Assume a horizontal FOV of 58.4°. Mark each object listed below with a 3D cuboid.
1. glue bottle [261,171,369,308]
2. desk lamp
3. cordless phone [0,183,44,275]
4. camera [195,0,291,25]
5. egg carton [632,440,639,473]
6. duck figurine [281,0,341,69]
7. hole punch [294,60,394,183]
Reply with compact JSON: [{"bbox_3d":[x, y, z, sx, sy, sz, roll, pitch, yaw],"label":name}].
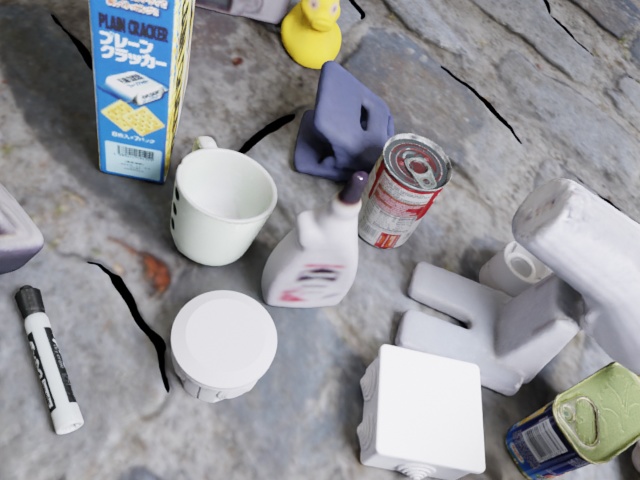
[{"bbox_3d":[0.004,0.002,0.460,0.078,0.173,0.037,-1,57,-19],"label":"glue bottle"},{"bbox_3d":[0.197,0.049,0.467,0.203,0.213,0.118,22,53,-3],"label":"desk lamp"},{"bbox_3d":[-0.275,-0.059,0.399,0.147,0.185,0.094,42,54,12],"label":"cordless phone"},{"bbox_3d":[-0.099,-0.362,0.717,0.143,0.100,0.137,10,54,-12],"label":"camera"},{"bbox_3d":[0.328,0.190,0.505,0.107,0.069,0.150,10,55,-12],"label":"egg carton"},{"bbox_3d":[-0.003,-0.275,0.700,0.078,0.086,0.104,6,55,-14],"label":"duck figurine"},{"bbox_3d":[0.033,-0.122,0.605,0.101,0.091,0.108,14,54,-9],"label":"hole punch"}]
